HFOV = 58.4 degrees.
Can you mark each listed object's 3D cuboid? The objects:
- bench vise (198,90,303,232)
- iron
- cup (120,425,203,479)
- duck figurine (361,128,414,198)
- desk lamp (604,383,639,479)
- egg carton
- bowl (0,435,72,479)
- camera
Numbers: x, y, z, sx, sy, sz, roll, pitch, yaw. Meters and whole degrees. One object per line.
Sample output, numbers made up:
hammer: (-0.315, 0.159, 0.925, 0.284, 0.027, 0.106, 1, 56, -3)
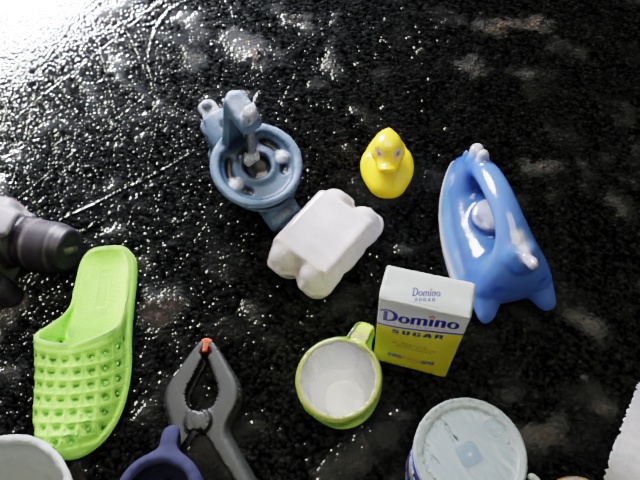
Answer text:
bench vise: (-0.114, -0.125, 0.753, 0.207, 0.220, 0.122, 31, 67, 20)
iron: (0.214, -0.035, 0.724, 0.118, 0.141, 0.258, -12, 60, -2)
cup: (-0.157, 0.264, 0.608, 0.091, 0.095, 0.118, 0, 61, 4)
duck figurine: (0.096, -0.123, 0.814, 0.077, 0.086, 0.104, 1, 61, 5)
desk lamp: (0.339, 0.238, 0.519, 0.202, 0.214, 0.118, 27, 66, 18)
egg carton: (0.007, 0.003, 0.759, 0.107, 0.069, 0.150, 33, 68, 20)
bowl: (-0.332, 0.300, 0.612, 0.167, 0.075, 0.167, -2, 60, 3)
camera: (-0.405, 0.013, 0.765, 0.136, 0.101, 0.143, 9, 62, 9)
